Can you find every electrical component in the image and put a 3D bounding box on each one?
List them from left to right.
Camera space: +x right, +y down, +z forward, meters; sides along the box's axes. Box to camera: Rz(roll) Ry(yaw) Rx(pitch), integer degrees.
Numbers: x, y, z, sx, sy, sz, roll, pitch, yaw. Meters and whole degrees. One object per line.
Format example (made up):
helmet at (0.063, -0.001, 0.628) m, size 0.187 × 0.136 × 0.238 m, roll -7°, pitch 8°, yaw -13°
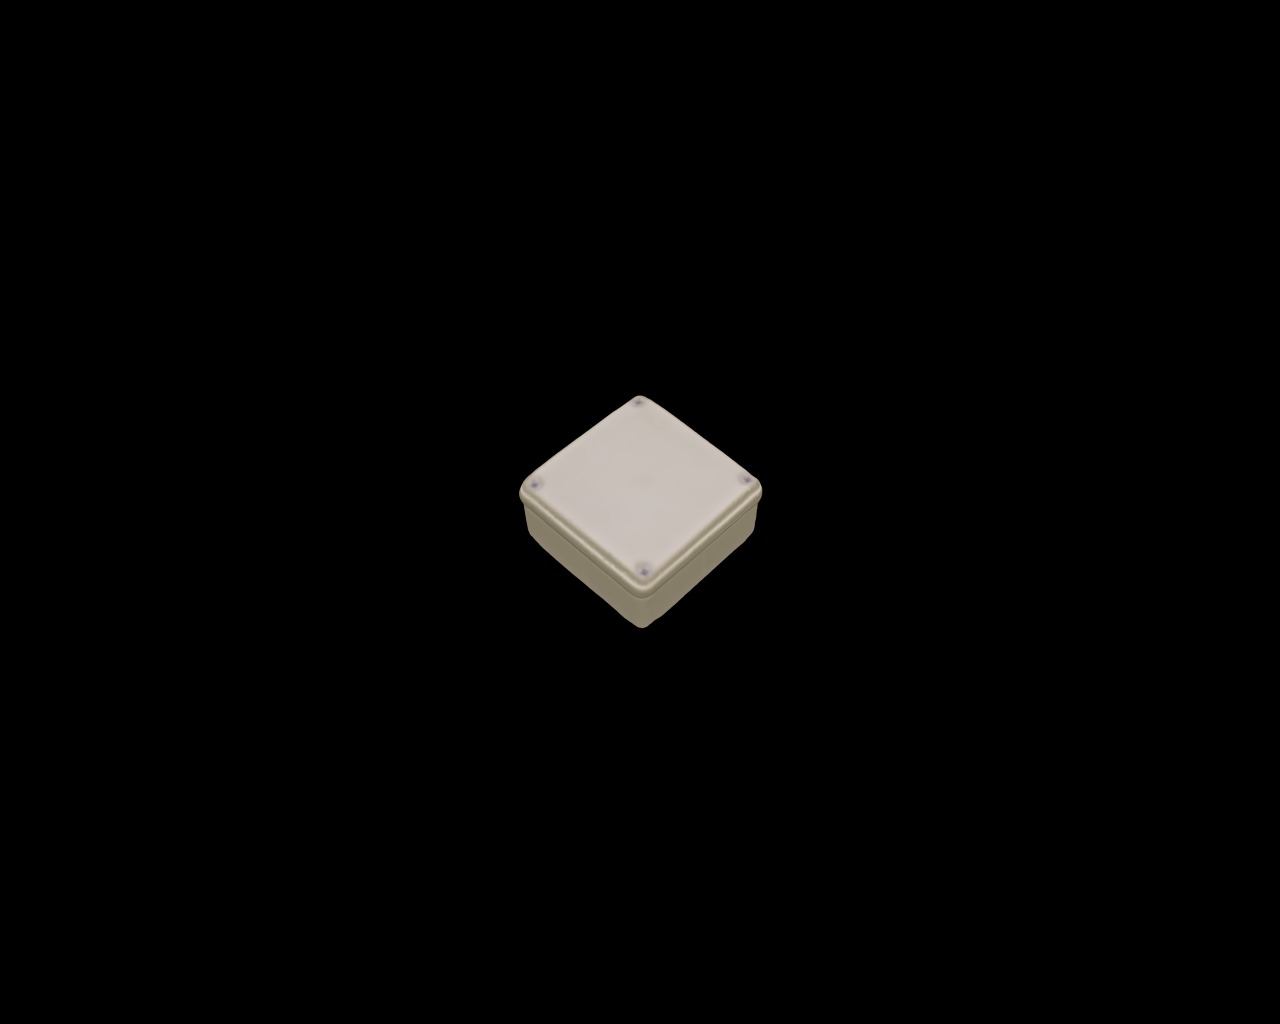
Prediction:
electrical component at (0.001, -0.003, 0.650) m, size 0.109 × 0.056 × 0.109 m, roll 39°, pitch 63°, yaw 25°
